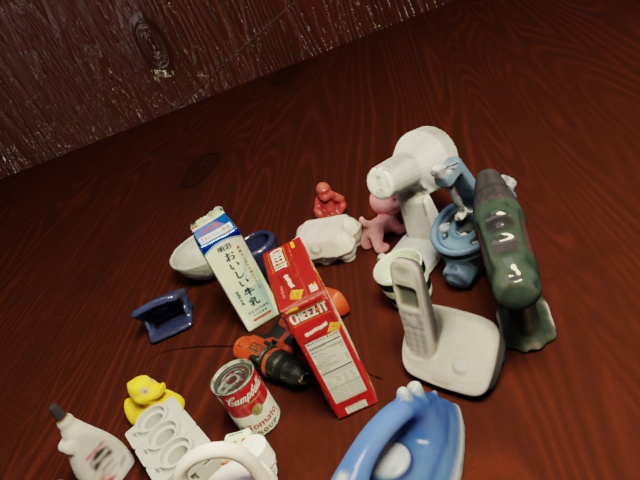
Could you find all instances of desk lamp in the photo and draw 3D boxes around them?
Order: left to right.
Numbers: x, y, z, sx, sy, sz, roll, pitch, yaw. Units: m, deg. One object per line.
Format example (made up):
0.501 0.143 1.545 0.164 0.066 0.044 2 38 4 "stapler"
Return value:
0.168 -0.071 1.024 0.117 0.214 0.204 6 41 42 "desk lamp"

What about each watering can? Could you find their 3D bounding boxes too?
-0.086 0.299 0.632 0.101 0.194 0.172 -33 30 -15 "watering can"

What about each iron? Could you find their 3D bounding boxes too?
0.082 0.246 0.646 0.118 0.142 0.259 5 40 41 "iron"

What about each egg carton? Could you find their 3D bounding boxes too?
0.011 0.004 1.169 0.150 0.069 0.107 -9 33 26 "egg carton"

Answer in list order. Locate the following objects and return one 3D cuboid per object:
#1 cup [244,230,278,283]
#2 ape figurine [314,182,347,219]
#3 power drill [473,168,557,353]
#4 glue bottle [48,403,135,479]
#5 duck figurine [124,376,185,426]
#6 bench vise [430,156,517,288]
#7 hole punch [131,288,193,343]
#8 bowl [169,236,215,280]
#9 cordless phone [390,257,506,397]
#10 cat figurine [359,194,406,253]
-0.131 0.044 1.185 0.117 0.095 0.091 -14 31 19 "cup"
0.016 -0.088 1.292 0.078 0.092 0.076 -23 29 4 "ape figurine"
0.260 0.037 0.783 0.075 0.209 0.229 -16 30 16 "power drill"
-0.347 0.302 0.846 0.037 0.173 0.078 -2 37 35 "glue bottle"
-0.289 0.264 0.955 0.104 0.086 0.077 -12 32 22 "duck figurine"
0.244 -0.059 0.941 0.121 0.220 0.208 -3 36 34 "bench vise"
-0.324 0.141 1.176 0.108 0.091 0.101 -25 29 0 "hole punch"
-0.250 0.040 1.303 0.167 0.075 0.167 -19 30 11 "bowl"
0.162 0.110 0.762 0.147 0.185 0.094 8 43 44 "cordless phone"
0.121 -0.056 1.135 0.067 0.118 0.128 11 45 46 "cat figurine"
